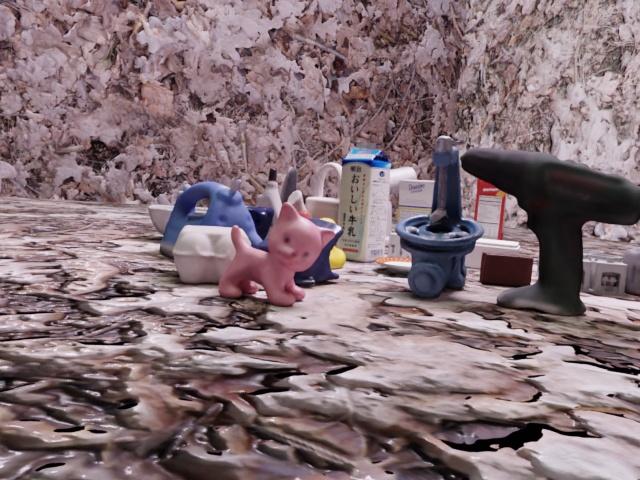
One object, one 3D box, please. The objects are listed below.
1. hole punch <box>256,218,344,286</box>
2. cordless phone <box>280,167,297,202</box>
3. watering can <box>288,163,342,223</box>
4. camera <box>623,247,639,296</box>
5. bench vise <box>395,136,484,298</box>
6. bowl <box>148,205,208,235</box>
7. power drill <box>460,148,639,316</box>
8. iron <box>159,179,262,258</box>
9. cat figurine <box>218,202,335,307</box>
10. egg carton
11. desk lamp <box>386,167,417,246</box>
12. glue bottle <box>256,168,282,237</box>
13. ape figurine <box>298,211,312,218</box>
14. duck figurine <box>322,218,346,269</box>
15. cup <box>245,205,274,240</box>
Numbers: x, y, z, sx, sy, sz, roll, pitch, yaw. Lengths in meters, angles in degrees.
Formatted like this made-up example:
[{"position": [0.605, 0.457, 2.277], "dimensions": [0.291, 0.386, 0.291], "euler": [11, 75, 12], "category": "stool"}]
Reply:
[{"position": [-0.029, 0.015, 0.832], "dimensions": [0.108, 0.091, 0.101], "euler": [8, 6, 37], "category": "hole punch"}, {"position": [-0.086, -0.084, 1.373], "dimensions": [0.094, 0.185, 0.147], "euler": [4, 5, -2], "category": "cordless phone"}, {"position": [0.013, -0.067, 1.215], "dimensions": [0.100, 0.194, 0.173], "euler": [8, 6, 33], "category": "watering can"}, {"position": [0.599, 0.048, 0.940], "dimensions": [0.143, 0.101, 0.136], "euler": [2, 5, -22], "category": "camera"}, {"position": [0.171, -0.035, 0.835], "dimensions": [0.121, 0.220, 0.207], "euler": [5, 5, 5], "category": "bench vise"}, {"position": [-0.292, -0.034, 1.257], "dimensions": [0.167, 0.075, 0.167], "euler": [4, 5, 0], "category": "bowl"}, {"position": [0.291, -0.013, 0.755], "dimensions": [0.229, 0.208, 0.076], "euler": [6, 5, 21], "category": "power drill"}, {"position": [-0.207, -0.038, 0.992], "dimensions": [0.119, 0.141, 0.257], "euler": [0, 7, -43], "category": "iron"}, {"position": [-0.051, 0.013, 0.676], "dimensions": [0.127, 0.118, 0.067], "euler": [6, 5, 16], "category": "cat figurine"}, {"position": [-0.150, 0.019, 0.801], "dimensions": [0.107, 0.069, 0.150], "euler": [3, 5, -12], "category": "egg carton"}, {"position": [0.174, -0.091, 1.512], "dimensions": [0.203, 0.213, 0.117], "euler": [3, 5, -17], "category": "desk lamp"}, {"position": [-0.108, -0.067, 1.228], "dimensions": [0.078, 0.173, 0.037], "euler": [6, 5, 18], "category": "glue bottle"}, {"position": [-0.032, -0.012, 1.131], "dimensions": [0.078, 0.092, 0.076], "euler": [4, 5, -6], "category": "ape figurine"}, {"position": [0.009, 0.004, 1.021], "dimensions": [0.077, 0.086, 0.105], "euler": [5, 5, 7], "category": "duck figurine"}, {"position": [-0.128, -0.015, 1.065], "dimensions": [0.092, 0.095, 0.117], "euler": [1, 6, -29], "category": "cup"}]
